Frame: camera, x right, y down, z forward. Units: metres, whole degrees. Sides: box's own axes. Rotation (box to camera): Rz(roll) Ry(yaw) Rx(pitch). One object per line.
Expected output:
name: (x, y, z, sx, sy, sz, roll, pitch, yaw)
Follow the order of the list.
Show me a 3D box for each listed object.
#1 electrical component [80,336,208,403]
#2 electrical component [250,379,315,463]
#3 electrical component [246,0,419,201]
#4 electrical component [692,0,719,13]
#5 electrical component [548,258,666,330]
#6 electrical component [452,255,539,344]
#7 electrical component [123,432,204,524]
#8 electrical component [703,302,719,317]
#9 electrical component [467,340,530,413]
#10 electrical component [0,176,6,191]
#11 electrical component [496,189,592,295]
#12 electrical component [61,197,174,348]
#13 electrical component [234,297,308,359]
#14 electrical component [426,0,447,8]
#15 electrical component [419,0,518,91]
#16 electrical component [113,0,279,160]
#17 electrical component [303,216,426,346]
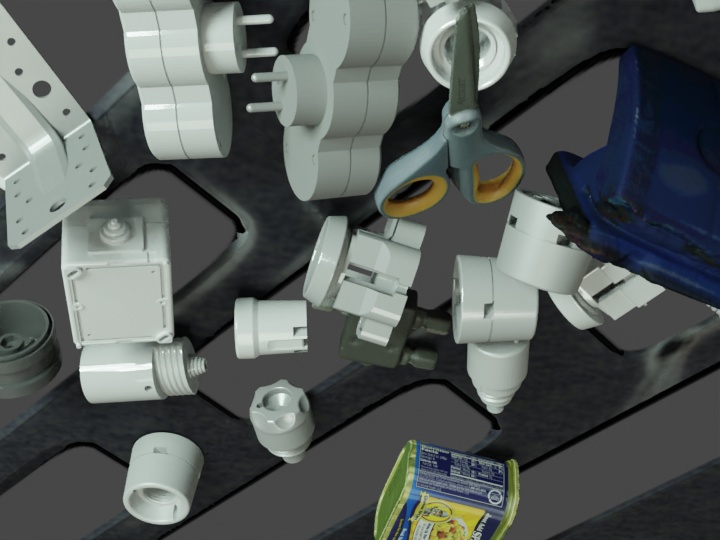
electrical component: (-0.144, 0.067, 0.735, 0.081, 0.043, 0.043, -4, 130, 8)
electrical component: (-0.053, 0.112, 0.767, 0.043, 0.043, 0.062, -5, 132, 8)
electrical component: (-0.023, -0.094, 0.561, 0.074, 0.052, 0.138, -8, 138, -23)
electrical component: (0.165, -0.160, 0.479, 0.061, 0.096, 0.061, -12, 129, 15)
electrical component: (0.147, 0.005, 0.658, 0.055, 0.048, 0.066, -38, 119, 22)
electrical component: (0.083, 0.018, 0.669, 0.047, 0.055, 0.055, 1, 131, -1)
electrical component: (-0.149, 0.158, 0.811, 0.055, 0.047, 0.055, 2, 131, 2)
electrical component: (0.253, 0.010, 0.643, 0.096, 0.061, 0.061, -3, 131, 7)
electrical component: (0.092, 0.065, 0.717, 0.040, 0.040, 0.078, 0, 131, 4)
electrical component: (-0.231, -0.067, 0.631, 0.061, 0.035, 0.035, 33, 125, -25)
electrical component: (0.109, -0.016, 0.621, 0.055, 0.055, 0.047, 15, 103, -9)
electrical component: (-0.147, -0.005, 0.655, 0.062, 0.061, 0.096, -3, 141, -10)
electrical component: (-0.058, 0.038, 0.706, 0.046, 0.040, 0.040, -2, 131, -2)
electrical component: (0.035, -0.208, 0.471, 0.089, 0.061, 0.150, -22, 126, 22)
electrical component: (0.055, -0.122, 0.547, 0.048, 0.055, 0.066, -25, 125, 23)
electrical component: (-0.080, -0.121, 0.561, 0.074, 0.052, 0.138, -2, 130, 5)
electrical component: (0.000, 0.000, 0.653, 0.057, 0.058, 0.078, 18, 97, -7)
